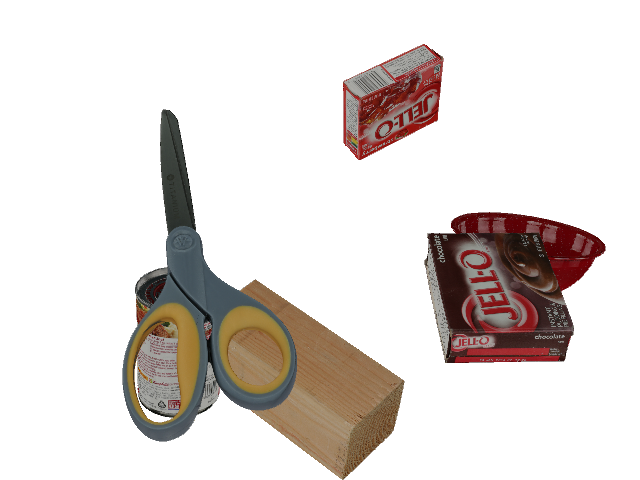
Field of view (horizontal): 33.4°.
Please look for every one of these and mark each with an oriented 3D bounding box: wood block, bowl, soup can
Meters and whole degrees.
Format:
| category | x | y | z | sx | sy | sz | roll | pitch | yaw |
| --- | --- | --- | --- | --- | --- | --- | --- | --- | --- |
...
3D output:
| category | x | y | z | sx | sy | sz | roll | pitch | yaw |
| --- | --- | --- | --- | --- | --- | --- | --- | --- | --- |
| wood block | -0.024 | 0.143 | 1.129 | 0.206 | 0.090 | 0.090 | 33 | 49 | 26 |
| bowl | 0.214 | 0.018 | 1.127 | 0.162 | 0.055 | 0.162 | 6 | 17 | -2 |
| soup can | -0.112 | 0.081 | 0.848 | 0.068 | 0.102 | 0.068 | 3 | 28 | -2 |

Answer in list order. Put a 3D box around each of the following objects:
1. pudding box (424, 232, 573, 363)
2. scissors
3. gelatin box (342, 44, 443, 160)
| category | x | y | z | sx | sy | sz | roll | pitch | yaw |
| --- | --- | --- | --- | --- | --- | --- | --- | --- | --- |
| pudding box | 0.130 | 0.041 | 0.798 | 0.090 | 0.039 | 0.113 | 0 | 37 | -5 |
| scissors | -0.054 | 0.011 | 0.565 | 0.096 | 0.201 | 0.016 | 4 | -32 | 4 |
| gelatin box | 0.062 | -0.119 | 0.918 | 0.089 | 0.030 | 0.073 | -27 | -35 | -20 |
